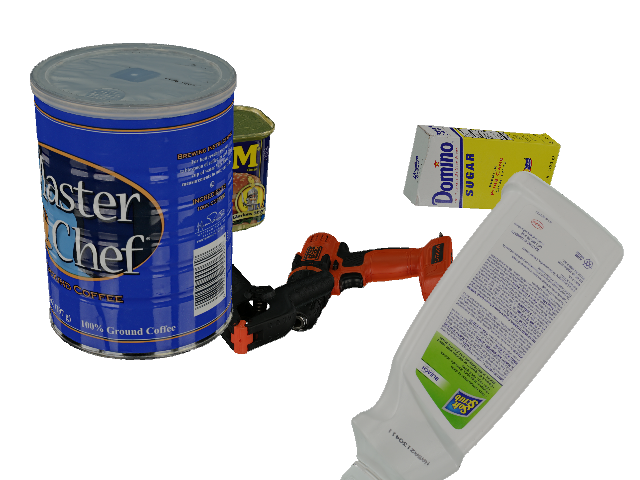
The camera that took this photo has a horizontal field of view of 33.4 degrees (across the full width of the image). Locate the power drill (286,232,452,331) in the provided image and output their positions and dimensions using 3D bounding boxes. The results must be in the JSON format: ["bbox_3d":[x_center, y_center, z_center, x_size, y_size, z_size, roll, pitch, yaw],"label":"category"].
[{"bbox_3d":[0.055,0.045,1.207,0.188,0.057,0.184,0,29,10],"label":"power drill"}]

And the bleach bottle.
[{"bbox_3d":[0.098,0.076,0.746,0.102,0.250,0.068,39,-11,12],"label":"bleach bottle"}]

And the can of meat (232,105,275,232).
[{"bbox_3d":[-0.089,-0.051,0.818,0.101,0.084,0.057,-9,31,-25],"label":"can of meat"}]

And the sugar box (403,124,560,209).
[{"bbox_3d":[0.195,-0.086,1.295,0.176,0.093,0.048,0,25,-20],"label":"sugar box"}]

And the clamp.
[{"bbox_3d":[-0.067,0.061,1.046,0.120,0.039,0.171,1,17,20],"label":"clamp"}]

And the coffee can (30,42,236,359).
[{"bbox_3d":[-0.096,-0.023,0.567,0.103,0.140,0.103,2,27,-1],"label":"coffee can"}]
